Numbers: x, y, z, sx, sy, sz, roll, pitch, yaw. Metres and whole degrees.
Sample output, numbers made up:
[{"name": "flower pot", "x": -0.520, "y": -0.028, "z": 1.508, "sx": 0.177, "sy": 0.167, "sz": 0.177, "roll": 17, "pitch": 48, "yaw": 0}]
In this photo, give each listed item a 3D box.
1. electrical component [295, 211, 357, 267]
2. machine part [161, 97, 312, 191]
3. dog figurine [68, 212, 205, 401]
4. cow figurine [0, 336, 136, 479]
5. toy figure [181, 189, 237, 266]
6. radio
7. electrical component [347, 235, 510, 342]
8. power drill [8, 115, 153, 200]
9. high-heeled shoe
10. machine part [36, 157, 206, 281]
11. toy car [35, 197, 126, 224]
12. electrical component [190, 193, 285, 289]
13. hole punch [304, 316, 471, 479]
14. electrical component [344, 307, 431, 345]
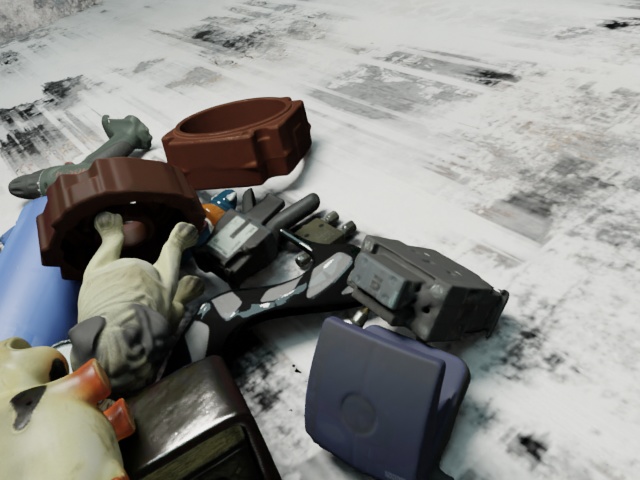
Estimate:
[{"name": "electrical component", "x": -0.001, "y": -0.002, "z": 0.685, "sx": 0.094, "sy": 0.021, "sz": 0.063, "roll": -36, "pitch": 42, "yaw": -22}, {"name": "machine part", "x": -0.126, "y": -0.157, "z": 0.842, "sx": 0.202, "sy": 0.087, "sz": 0.201, "roll": -3, "pitch": 29, "yaw": 19}, {"name": "dog figurine", "x": -0.180, "y": 0.089, "z": 0.500, "sx": 0.121, "sy": 0.172, "sz": 0.191, "roll": 0, "pitch": 40, "yaw": -4}, {"name": "cow figurine", "x": -0.183, "y": 0.133, "z": 0.330, "sx": 0.127, "sy": 0.085, "sz": 0.195, "roll": -23, "pitch": 40, "yaw": -18}, {"name": "toy figure", "x": -0.168, "y": -0.017, "z": 0.738, "sx": 0.064, "sy": 0.057, "sz": 0.154, "roll": 23, "pitch": 48, "yaw": 33}, {"name": "radio", "x": -0.149, "y": 0.198, "z": 0.407, "sx": 0.230, "sy": 0.130, "sz": 0.073, "roll": -27, "pitch": 40, "yaw": -13}, {"name": "electrical component", "x": 0.095, "y": 0.045, "z": 0.510, "sx": 0.134, "sy": 0.058, "sz": 0.115, "roll": 8, "pitch": 16, "yaw": -44}, {"name": "power drill", "x": -0.416, "y": -0.144, "z": 0.965, "sx": 0.232, "sy": 0.085, "sz": 0.207, "roll": 4, "pitch": 39, "yaw": 23}, {"name": "high-heeled shoe", "x": -0.043, "y": 0.094, "z": 0.569, "sx": 0.145, "sy": 0.086, "sz": 0.249, "roll": 35, "pitch": 75, "yaw": 12}, {"name": "machine part", "x": -0.219, "y": -0.020, "z": 0.595, "sx": 0.179, "sy": 0.179, "sz": 0.056, "roll": -22, "pitch": 64, "yaw": -7}, {"name": "toy car", "x": -0.382, "y": -0.028, "z": 0.832, "sx": 0.202, "sy": 0.053, "sz": 0.089, "roll": 11, "pitch": 56, "yaw": 26}, {"name": "electrical component", "x": -0.089, "y": -0.002, "z": 0.647, "sx": 0.075, "sy": 0.047, "sz": 0.119, "roll": 26, "pitch": 58, "yaw": 26}, {"name": "hole punch", "x": 0.047, "y": 0.128, "z": 0.431, "sx": 0.142, "sy": 0.092, "sz": 0.115, "roll": 17, "pitch": 80, "yaw": 30}, {"name": "electrical component", "x": 0.058, "y": 0.106, "z": 0.512, "sx": 0.102, "sy": 0.045, "sz": 0.078, "roll": 22, "pitch": 51, "yaw": 38}]
